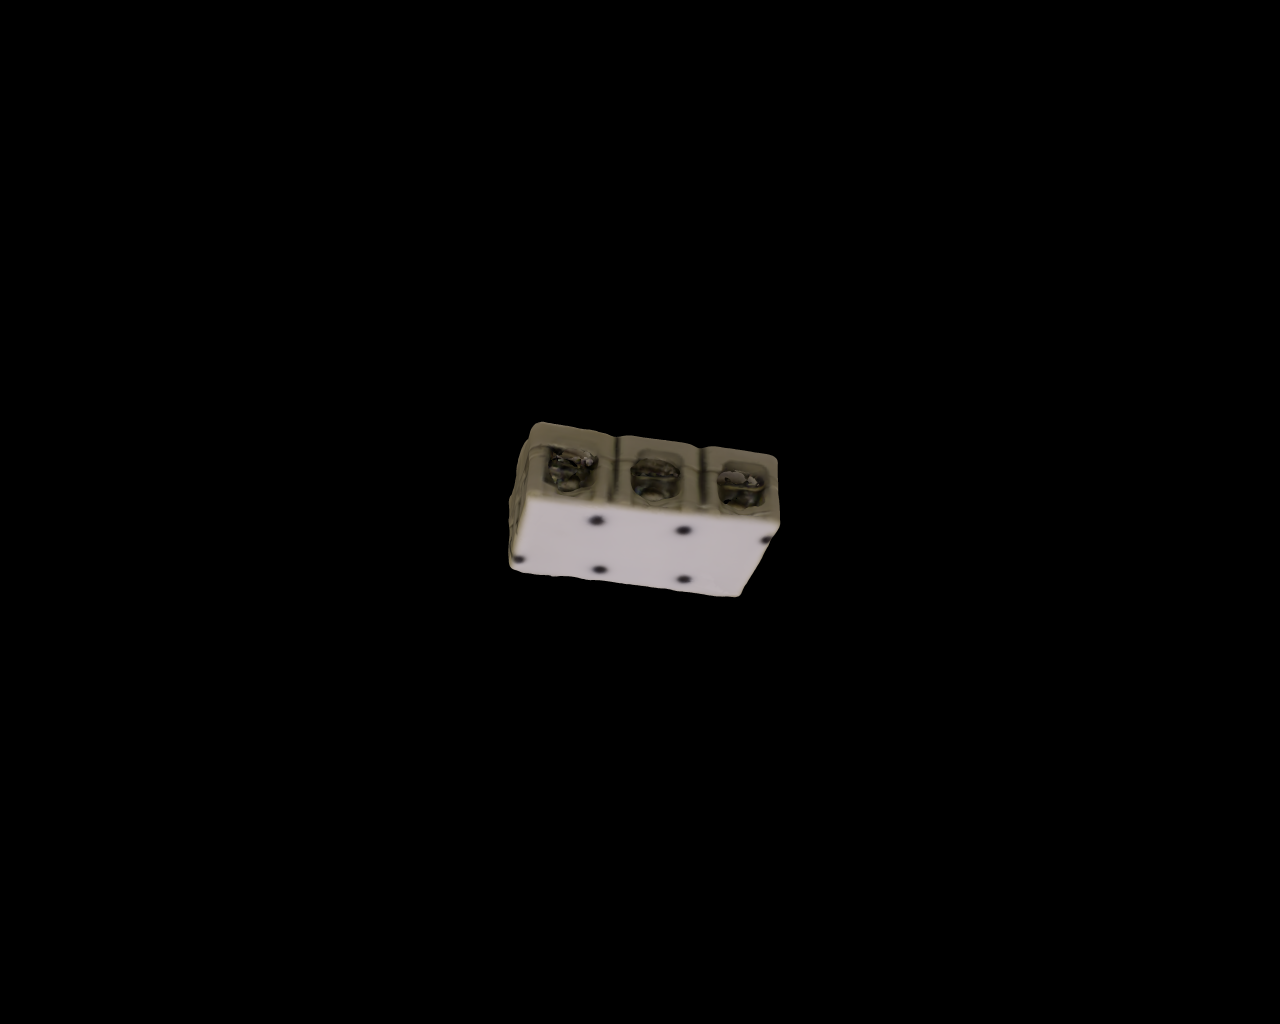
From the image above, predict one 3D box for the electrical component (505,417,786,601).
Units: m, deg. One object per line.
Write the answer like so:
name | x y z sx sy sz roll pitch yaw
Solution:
electrical component | 0.001 -0.003 0.650 0.150 0.062 0.089 8 -35 -11
